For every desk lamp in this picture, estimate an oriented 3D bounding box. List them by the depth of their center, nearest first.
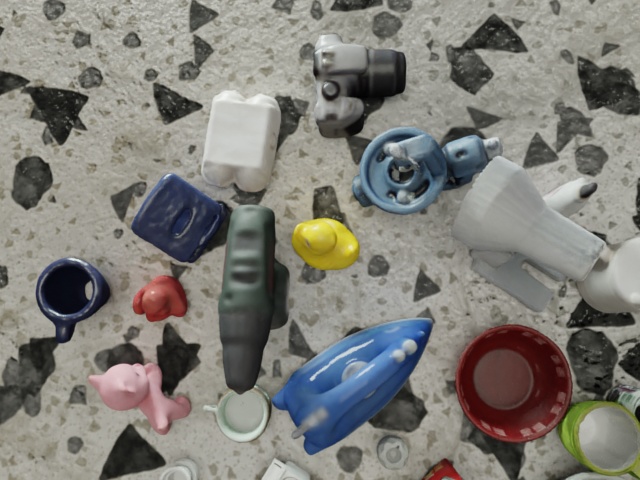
[{"bbox_3d":[0.269,-0.003,0.761,0.203,0.213,0.118,35,85,5],"label":"desk lamp"}]

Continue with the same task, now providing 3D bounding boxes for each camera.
[{"bbox_3d":[0.059,-0.235,0.850,0.137,0.101,0.143,-1,83,1],"label":"camera"}]

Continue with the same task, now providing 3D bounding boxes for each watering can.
[{"bbox_3d":[0.437,0.048,0.762,0.173,0.194,0.101,7,83,2],"label":"watering can"}]

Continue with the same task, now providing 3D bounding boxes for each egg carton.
[{"bbox_3d":[-0.117,-0.148,0.858,0.107,0.069,0.150,7,83,2],"label":"egg carton"}]

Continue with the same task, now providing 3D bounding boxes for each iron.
[{"bbox_3d":[0.060,0.185,0.778,0.258,0.141,0.118,-37,84,-3],"label":"iron"}]

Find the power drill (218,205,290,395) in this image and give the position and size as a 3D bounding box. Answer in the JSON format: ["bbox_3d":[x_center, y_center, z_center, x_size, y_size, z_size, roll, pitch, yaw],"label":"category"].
[{"bbox_3d":[-0.086,0.075,0.760,0.075,0.208,0.230,0,83,1],"label":"power drill"}]

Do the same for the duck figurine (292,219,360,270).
[{"bbox_3d":[0.008,0.003,0.829,0.104,0.086,0.077,20,84,4],"label":"duck figurine"}]

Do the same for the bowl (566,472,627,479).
[{"bbox_3d":[0.371,0.394,0.781,0.167,0.075,0.167,0,83,1],"label":"bowl"}]

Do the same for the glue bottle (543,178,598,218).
[{"bbox_3d":[0.340,-0.055,0.787,0.078,0.173,0.037,-41,84,-4],"label":"glue bottle"}]

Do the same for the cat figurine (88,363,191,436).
[{"bbox_3d":[-0.250,0.218,0.791,0.128,0.118,0.067,44,86,6],"label":"cat figurine"}]

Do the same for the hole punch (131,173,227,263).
[{"bbox_3d":[-0.202,-0.031,0.834,0.101,0.091,0.109,32,85,5],"label":"hole punch"}]

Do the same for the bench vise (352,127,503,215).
[{"bbox_3d":[0.144,-0.118,0.774,0.207,0.220,0.121,-33,83,-3],"label":"bench vise"}]

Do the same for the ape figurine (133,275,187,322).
[{"bbox_3d":[-0.230,0.087,0.820,0.077,0.092,0.076,23,84,4],"label":"ape figurine"}]

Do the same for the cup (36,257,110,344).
[{"bbox_3d":[-0.343,0.088,0.820,0.091,0.095,0.118,5,83,2],"label":"cup"}]
